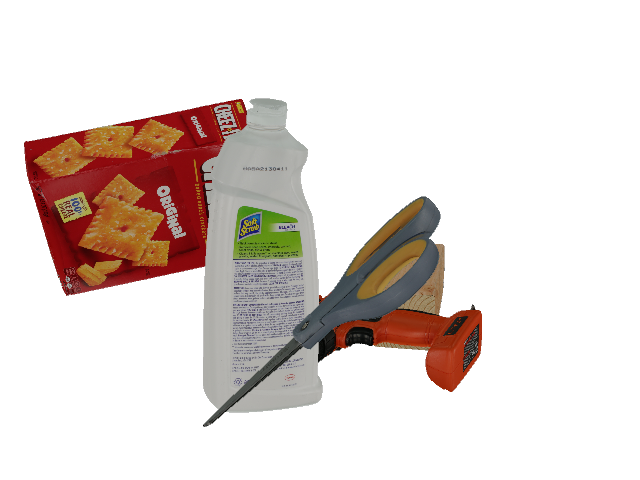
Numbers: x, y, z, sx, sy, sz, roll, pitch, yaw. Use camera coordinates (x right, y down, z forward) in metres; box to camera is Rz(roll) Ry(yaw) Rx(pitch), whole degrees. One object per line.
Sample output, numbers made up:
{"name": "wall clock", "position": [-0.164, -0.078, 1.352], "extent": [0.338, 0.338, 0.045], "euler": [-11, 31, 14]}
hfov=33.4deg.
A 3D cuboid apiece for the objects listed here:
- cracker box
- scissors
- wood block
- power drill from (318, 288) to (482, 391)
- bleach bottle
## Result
{"name": "cracker box", "position": [-0.168, -0.038, 1.055], "extent": [0.213, 0.072, 0.164], "euler": [-12, -43, -9]}
{"name": "scissors", "position": [0.003, 0.054, 0.636], "extent": [0.016, 0.202, 0.096], "euler": [42, 2, -17]}
{"name": "wood block", "position": [0.138, 0.081, 1.639], "extent": [0.091, 0.090, 0.206], "euler": [3, 22, 9]}
{"name": "power drill", "position": [0.062, 0.103, 1.110], "extent": [0.188, 0.057, 0.184], "euler": [11, 27, 25]}
{"name": "bleach bottle", "position": [-0.042, 0.012, 0.862], "extent": [0.102, 0.251, 0.068], "euler": [-3, 20, -22]}
